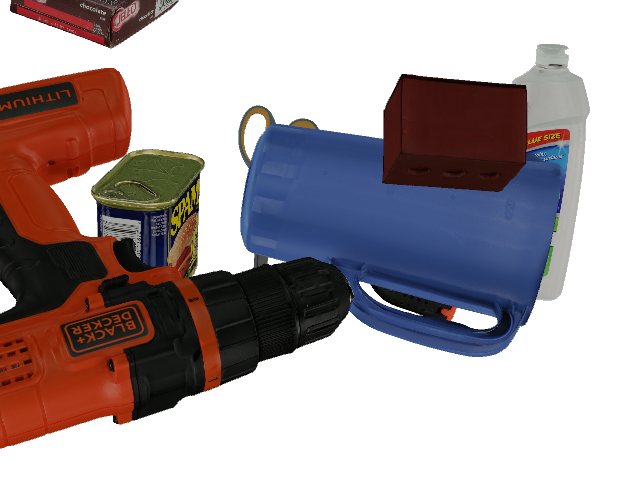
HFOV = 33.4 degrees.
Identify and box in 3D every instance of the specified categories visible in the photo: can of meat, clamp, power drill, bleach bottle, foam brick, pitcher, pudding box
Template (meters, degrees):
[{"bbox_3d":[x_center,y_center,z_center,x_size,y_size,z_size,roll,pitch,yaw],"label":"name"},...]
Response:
[{"bbox_3d":[-0.117,-0.006,0.734,0.057,0.084,0.102,7,24,7],"label":"can of meat"},{"bbox_3d":[0.068,0.026,1.235,0.164,0.036,0.210,-20,50,-38],"label":"clamp"},{"bbox_3d":[-0.099,-0.003,0.512,0.184,0.188,0.057,-15,-38,-22],"label":"power drill"},{"bbox_3d":[0.209,-0.069,1.066,0.103,0.251,0.068,8,20,15],"label":"bleach bottle"},{"bbox_3d":[0.080,-0.063,0.642,0.078,0.051,0.053,3,-18,-8],"label":"foam brick"},{"bbox_3d":[0.061,-0.010,0.853,0.243,0.145,0.149,11,16,5],"label":"pitcher"},{"bbox_3d":[-0.170,-0.195,0.821,0.090,0.039,0.113,22,35,11],"label":"pudding box"}]

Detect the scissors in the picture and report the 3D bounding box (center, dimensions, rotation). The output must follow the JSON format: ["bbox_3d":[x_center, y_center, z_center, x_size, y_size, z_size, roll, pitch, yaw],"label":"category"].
[{"bbox_3d":[-0.037,-0.044,1.106,0.096,0.202,0.016,-8,-8,-8],"label":"scissors"}]
